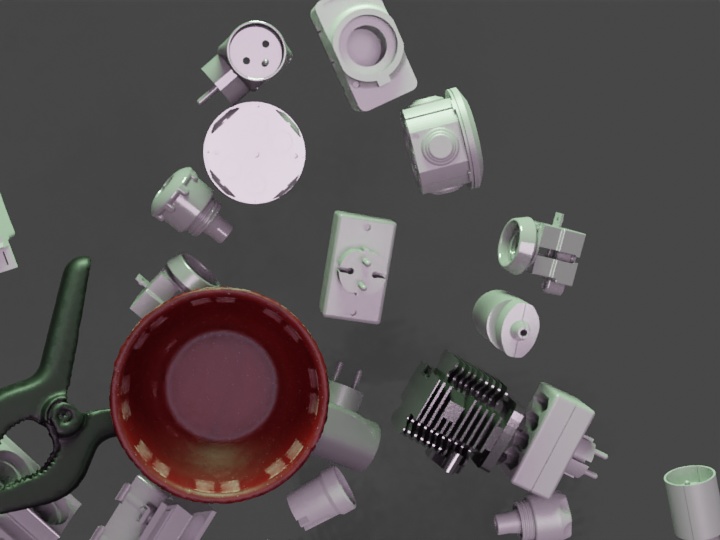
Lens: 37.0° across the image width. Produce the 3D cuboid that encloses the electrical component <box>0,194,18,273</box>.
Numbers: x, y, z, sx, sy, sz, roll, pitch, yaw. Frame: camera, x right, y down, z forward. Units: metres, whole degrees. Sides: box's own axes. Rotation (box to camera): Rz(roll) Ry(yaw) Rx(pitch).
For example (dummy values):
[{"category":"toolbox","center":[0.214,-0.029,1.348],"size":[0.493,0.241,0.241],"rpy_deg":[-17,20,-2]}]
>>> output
[{"category":"electrical component","center":[-0.290,-0.035,0.812],"size":[0.042,0.064,0.081],"rpy_deg":[-18,99,-3]}]

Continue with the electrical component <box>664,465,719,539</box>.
[{"category":"electrical component","center":[0.292,0.215,0.929],"size":[0.043,0.043,0.081],"rpy_deg":[-14,99,-5]}]

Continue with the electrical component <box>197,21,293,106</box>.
[{"category":"electrical component","center":[-0.093,-0.151,0.814],"size":[0.079,0.077,0.043],"rpy_deg":[-41,101,0]}]

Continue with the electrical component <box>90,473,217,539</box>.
[{"category":"electrical component","center":[-0.178,0.227,0.857],"size":[0.063,0.079,0.121],"rpy_deg":[33,93,19]}]

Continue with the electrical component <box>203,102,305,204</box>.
[{"category":"electrical component","center":[-0.082,-0.091,0.837],"size":[0.080,0.051,0.080],"rpy_deg":[-1,98,-7]}]

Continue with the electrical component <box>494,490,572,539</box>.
[{"category":"electrical component","center":[0.145,0.210,0.910],"size":[0.062,0.043,0.043],"rpy_deg":[-8,98,-5]}]

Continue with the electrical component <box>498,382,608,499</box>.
[{"category":"electrical component","center":[0.172,0.150,0.903],"size":[0.076,0.047,0.083],"rpy_deg":[26,94,-10]}]

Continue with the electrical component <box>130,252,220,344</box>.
[{"category":"electrical component","center":[-0.144,0.020,0.847],"size":[0.066,0.048,0.055],"rpy_deg":[42,98,-11]}]

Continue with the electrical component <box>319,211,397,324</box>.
[{"category":"electrical component","center":[0.000,0.000,0.847],"size":[0.047,0.075,0.083],"rpy_deg":[9,96,-8]}]

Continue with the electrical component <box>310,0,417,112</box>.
[{"category":"electrical component","center":[0.003,-0.172,0.835],"size":[0.050,0.055,0.089],"rpy_deg":[-25,100,-3]}]

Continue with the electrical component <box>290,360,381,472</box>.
[{"category":"electrical component","center":[-0.021,0.114,0.874],"size":[0.077,0.043,0.079],"rpy_deg":[25,77,-22]}]

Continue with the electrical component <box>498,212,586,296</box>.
[{"category":"electrical component","center":[0.147,-0.016,0.880],"size":[0.055,0.048,0.066],"rpy_deg":[12,96,-16]}]

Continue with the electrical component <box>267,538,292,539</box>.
[{"category":"electrical component","center":[-0.088,0.255,0.876],"size":[0.081,0.064,0.042],"rpy_deg":[-17,98,-5]}]

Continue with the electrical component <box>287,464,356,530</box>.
[{"category":"electrical component","center":[-0.032,0.189,0.887],"size":[0.046,0.040,0.040],"rpy_deg":[-29,100,3]}]

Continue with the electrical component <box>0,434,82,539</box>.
[{"category":"electrical component","center":[-0.289,0.171,0.838],"size":[0.063,0.078,0.121],"rpy_deg":[-40,101,21]}]

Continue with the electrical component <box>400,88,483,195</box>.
[{"category":"electrical component","center":[0.064,-0.098,0.841],"size":[0.051,0.080,0.080],"rpy_deg":[-14,99,0]}]

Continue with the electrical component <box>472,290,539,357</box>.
[{"category":"electrical component","center":[0.121,0.043,0.866],"size":[0.043,0.081,0.043],"rpy_deg":[-1,98,-7]}]

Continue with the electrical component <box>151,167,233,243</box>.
[{"category":"electrical component","center":[-0.129,-0.046,0.842],"size":[0.062,0.048,0.048],"rpy_deg":[39,91,-17]}]
